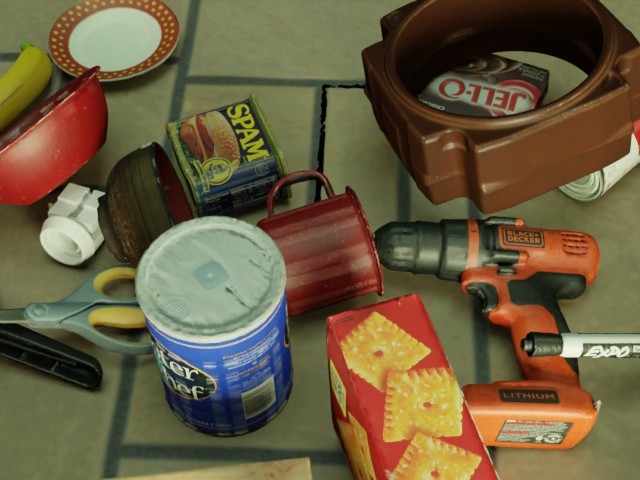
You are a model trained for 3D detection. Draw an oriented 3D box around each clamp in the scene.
[{"bbox_3d":[-0.275,0.066,0.832,0.164,0.036,0.210,-3,35,-35],"label":"clamp"}]

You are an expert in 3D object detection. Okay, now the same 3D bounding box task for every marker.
[{"bbox_3d":[0.202,0.076,0.767,0.121,0.020,0.020,2,52,-11],"label":"marker"}]

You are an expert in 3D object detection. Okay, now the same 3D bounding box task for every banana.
[{"bbox_3d":[-0.307,-0.121,0.992,0.070,0.037,0.197,-7,39,44],"label":"banana"}]

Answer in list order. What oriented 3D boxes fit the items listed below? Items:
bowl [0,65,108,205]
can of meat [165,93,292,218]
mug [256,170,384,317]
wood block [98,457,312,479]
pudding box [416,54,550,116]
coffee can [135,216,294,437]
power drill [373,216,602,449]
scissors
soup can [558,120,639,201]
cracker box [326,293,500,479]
[{"bbox_3d":[-0.236,-0.080,0.916,0.162,0.055,0.162,-34,19,13],"label":"bowl"},{"bbox_3d":[-0.081,-0.071,0.933,0.084,0.057,0.102,-18,54,-9],"label":"can of meat"},{"bbox_3d":[-0.006,0.001,0.849,0.081,0.093,0.117,-17,82,-5],"label":"mug"},{"bbox_3d":[-0.103,0.211,0.698,0.206,0.090,0.091,-6,53,-3],"label":"wood block"},{"bbox_3d":[0.143,-0.130,0.979,0.114,0.039,0.090,18,57,16],"label":"pudding box"},{"bbox_3d":[-0.073,0.065,0.775,0.103,0.140,0.103,-1,53,1],"label":"coffee can"},{"bbox_3d":[0.131,0.062,0.815,0.184,0.057,0.187,3,54,-2],"label":"power drill"},{"bbox_3d":[-0.211,0.046,0.839,0.201,0.016,0.096,12,41,-12],"label":"scissors"},{"bbox_3d":[0.249,-0.088,0.927,0.102,0.068,0.069,-38,60,-23],"label":"soup can"},{"bbox_3d":[0.066,0.168,0.678,0.072,0.164,0.214,-14,53,-7],"label":"cracker box"}]
